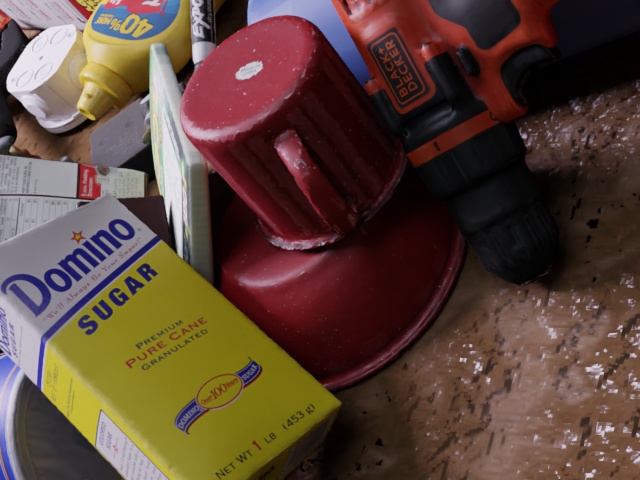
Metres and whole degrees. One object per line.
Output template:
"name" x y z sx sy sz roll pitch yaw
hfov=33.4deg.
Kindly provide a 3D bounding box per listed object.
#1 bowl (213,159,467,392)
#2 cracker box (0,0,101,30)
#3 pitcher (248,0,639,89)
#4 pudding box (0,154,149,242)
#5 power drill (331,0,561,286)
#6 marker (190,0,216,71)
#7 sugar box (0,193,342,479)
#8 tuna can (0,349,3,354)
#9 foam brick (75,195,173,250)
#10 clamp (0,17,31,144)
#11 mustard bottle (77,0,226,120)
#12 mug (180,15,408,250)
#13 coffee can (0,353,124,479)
"bowl" -0.004 0.001 0.579 0.162 0.055 0.162 -22 45 24
"cracker box" -0.247 -0.255 0.909 0.214 0.164 0.072 10 66 44
"pitcher" 0.085 -0.151 0.581 0.243 0.149 0.145 -21 89 30
"pudding box" -0.166 -0.009 0.684 0.039 0.113 0.090 108 161 -44
"power drill" 0.107 -0.088 0.467 0.188 0.184 0.057 -29 2 34
"marker" -0.084 -0.157 0.771 0.020 0.020 0.121 -13 73 32
"sugar box" -0.085 0.056 0.524 0.176 0.048 0.093 41 48 20
"tuna can" -0.220 0.050 0.693 0.034 0.086 0.086 -1 57 37
"foam brick" -0.114 0.021 0.622 0.051 0.053 0.078 130 131 -64
"clamp" -0.291 -0.126 0.917 0.165 0.036 0.209 -8 42 28
"mustard bottle" -0.127 -0.173 0.821 0.096 0.058 0.191 21 72 32
"mug" -0.012 -0.048 0.517 0.093 0.081 0.117 -33 41 10
"coffee can" -0.177 0.115 0.591 0.141 0.102 0.102 -15 49 31
